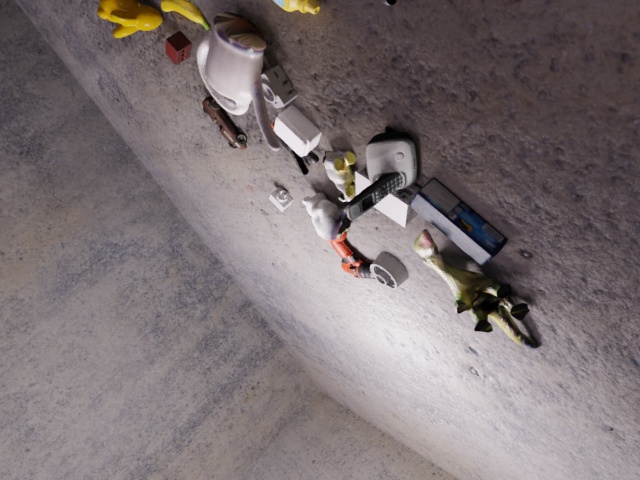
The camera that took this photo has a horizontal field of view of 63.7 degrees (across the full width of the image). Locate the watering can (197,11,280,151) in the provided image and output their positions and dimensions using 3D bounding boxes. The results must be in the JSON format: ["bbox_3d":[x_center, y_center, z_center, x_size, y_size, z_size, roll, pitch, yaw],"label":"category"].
[{"bbox_3d":[-0.178,-0.384,1.204,0.352,0.105,0.219,46,137,23],"label":"watering can"}]

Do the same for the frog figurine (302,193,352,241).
[{"bbox_3d":[0.005,-0.075,1.483,0.160,0.123,0.135,25,171,21],"label":"frog figurine"}]

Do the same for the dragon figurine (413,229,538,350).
[{"bbox_3d":[0.345,0.109,1.199,0.404,0.122,0.247,42,-173,-36],"label":"dragon figurine"}]
